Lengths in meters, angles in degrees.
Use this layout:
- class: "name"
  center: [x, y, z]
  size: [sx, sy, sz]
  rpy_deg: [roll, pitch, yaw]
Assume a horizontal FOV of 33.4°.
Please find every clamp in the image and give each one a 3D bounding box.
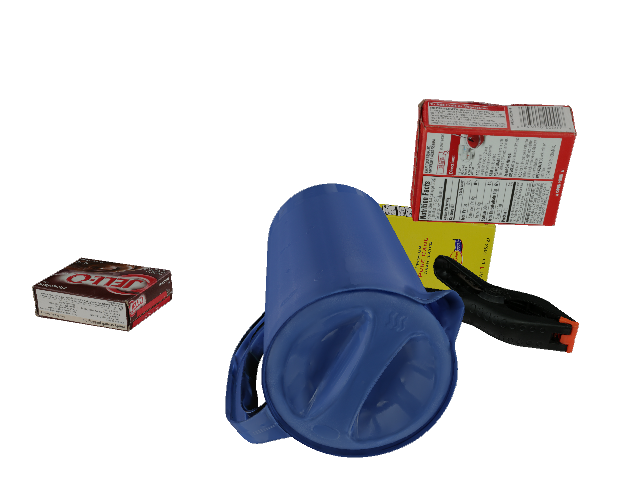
- class: "clamp"
  center: [0.155, 0.057, 0.985]
  size: [0.172, 0.039, 0.120]
  rpy_deg: [18, 30, 17]

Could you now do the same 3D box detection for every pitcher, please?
- class: "pitcher"
  center: [0.008, 0.051, 0.821]
  size: [0.149, 0.145, 0.243]
  rpy_deg: [7, 22, -8]

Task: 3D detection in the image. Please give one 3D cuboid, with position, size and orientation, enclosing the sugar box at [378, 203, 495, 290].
- class: "sugar box"
  center: [0.105, 0.010, 1.221]
  size: [0.176, 0.093, 0.048]
  rpy_deg: [4, 23, -3]

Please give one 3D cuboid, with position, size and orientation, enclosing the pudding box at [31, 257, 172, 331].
- class: "pudding box"
  center: [-0.221, 0.054, 1.090]
  size: [0.114, 0.039, 0.090]
  rpy_deg: [5, 19, 21]

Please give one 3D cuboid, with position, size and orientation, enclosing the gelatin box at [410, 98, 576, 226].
- class: "gelatin box"
  center: [0.099, -0.045, 0.630]
  size: [0.089, 0.073, 0.030]
  rpy_deg: [3, 45, 2]
